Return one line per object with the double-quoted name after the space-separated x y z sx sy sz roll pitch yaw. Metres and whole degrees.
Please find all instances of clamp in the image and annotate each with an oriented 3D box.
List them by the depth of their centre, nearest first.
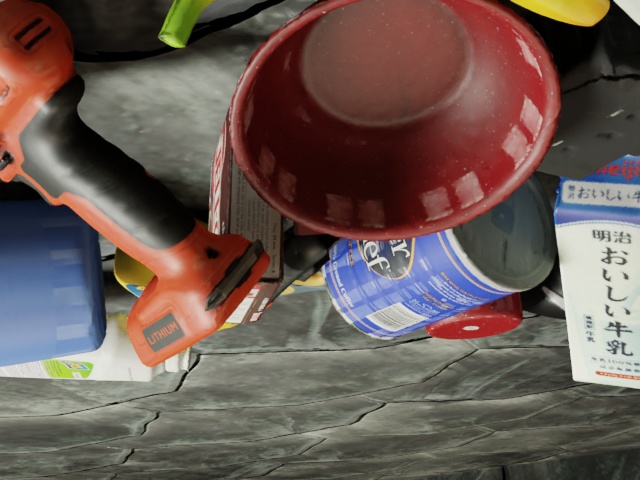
-0.005 0.001 0.738 0.120 0.039 0.172 -35 178 -33 "clamp"

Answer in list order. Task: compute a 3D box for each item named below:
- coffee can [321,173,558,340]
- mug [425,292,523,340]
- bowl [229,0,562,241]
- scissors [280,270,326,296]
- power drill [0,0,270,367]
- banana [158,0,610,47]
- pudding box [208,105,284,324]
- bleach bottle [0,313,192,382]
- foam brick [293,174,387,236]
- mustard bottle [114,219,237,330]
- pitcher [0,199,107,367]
0.082 0.005 0.757 0.102 0.103 0.141 8 158 -34 "coffee can"
0.126 0.031 0.880 0.093 0.081 0.117 -1 161 -12 "mug"
0.035 -0.073 0.534 0.162 0.055 0.162 -2 137 -2 "bowl"
0.004 0.044 0.990 0.096 0.016 0.201 -15 159 32 "scissors"
-0.130 -0.017 0.559 0.187 0.057 0.185 44 146 -12 "power drill"
0.028 -0.119 0.437 0.197 0.069 0.037 -6 -164 -15 "banana"
-0.047 -0.014 0.651 0.039 0.113 0.090 2 160 -12 "pudding box"
-0.236 0.089 0.914 0.251 0.068 0.102 6 160 -2 "bleach bottle"
0.009 -0.048 0.619 0.051 0.078 0.053 -2 161 -4 "foam brick"
-0.107 0.023 0.829 0.096 0.058 0.191 0 162 6 "mustard bottle"
-0.273 0.032 0.734 0.242 0.149 0.145 -5 147 -9 "pitcher"
